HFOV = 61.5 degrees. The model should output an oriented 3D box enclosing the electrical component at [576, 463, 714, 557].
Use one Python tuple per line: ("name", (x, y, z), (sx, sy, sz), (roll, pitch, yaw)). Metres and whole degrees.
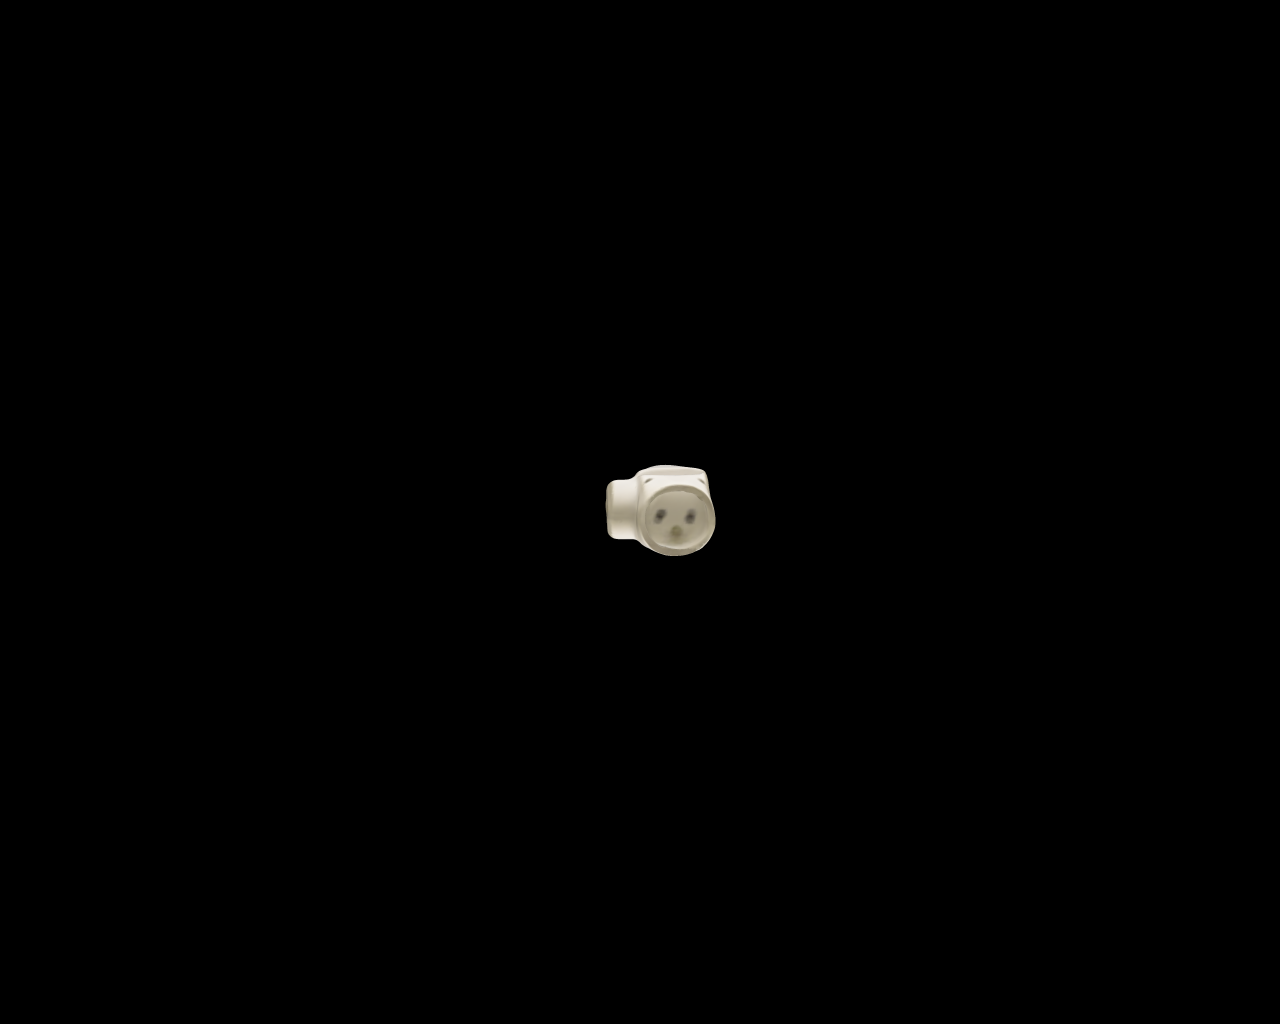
("electrical component", (0.001, -0.003, 0.650), (0.079, 0.043, 0.077), (-1, 11, -4))
